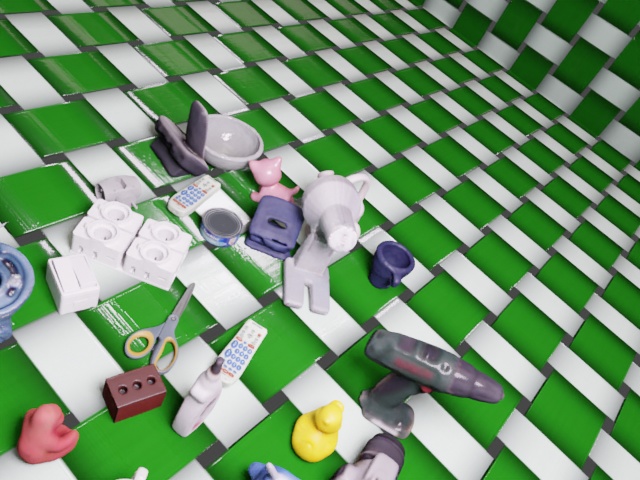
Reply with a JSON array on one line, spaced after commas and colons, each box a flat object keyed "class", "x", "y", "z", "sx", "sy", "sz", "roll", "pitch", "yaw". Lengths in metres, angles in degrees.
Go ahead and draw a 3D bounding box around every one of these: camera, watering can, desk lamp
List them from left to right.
[{"class": "desk lamp", "x": 0.010, "y": 0.004, "z": 1.141, "sx": 0.118, "sy": 0.213, "sz": 0.203, "roll": 14, "pitch": 43, "yaw": -17}, {"class": "watering can", "x": 0.041, "y": -0.078, "z": 1.256, "sx": 0.172, "sy": 0.194, "sz": 0.101, "roll": 42, "pitch": 42, "yaw": 15}, {"class": "camera", "x": 0.101, "y": 0.379, "z": 0.900, "sx": 0.143, "sy": 0.100, "sz": 0.137, "roll": 36, "pitch": 41, "yaw": 8}]

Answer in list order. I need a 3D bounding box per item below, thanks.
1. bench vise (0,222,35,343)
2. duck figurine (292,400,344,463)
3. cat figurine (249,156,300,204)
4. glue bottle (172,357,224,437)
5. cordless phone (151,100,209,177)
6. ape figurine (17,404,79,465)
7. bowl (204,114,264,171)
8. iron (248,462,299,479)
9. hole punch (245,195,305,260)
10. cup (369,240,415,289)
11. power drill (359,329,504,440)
[{"class": "bench vise", "x": -0.499, "y": 0.021, "z": 0.828, "sx": 0.207, "sy": 0.219, "sz": 0.122, "roll": 45, "pitch": 43, "yaw": 18}, {"class": "duck figurine", "x": 0.004, "y": 0.304, "z": 0.932, "sx": 0.077, "sy": 0.086, "sz": 0.105, "roll": 38, "pitch": 41, "yaw": 10}, {"class": "cat figurine", "x": -0.103, "y": -0.130, "z": 1.285, "sx": 0.127, "sy": 0.117, "sz": 0.067, "roll": 34, "pitch": 41, "yaw": 5}, {"class": "glue bottle", "x": -0.170, "y": 0.223, "z": 0.847, "sx": 0.037, "sy": 0.173, "sz": 0.078, "roll": 35, "pitch": 41, "yaw": 7}, {"class": "cordless phone", "x": -0.290, "y": -0.241, "z": 1.239, "sx": 0.094, "sy": 0.185, "sz": 0.147, "roll": -22, "pitch": 62, "yaw": -42}, {"class": "ape figurine", "x": -0.366, "y": 0.253, "z": 0.768, "sx": 0.077, "sy": 0.092, "sz": 0.076, "roll": 43, "pitch": 43, "yaw": 16}, {"class": "bowl", "x": -0.221, "y": -0.215, "z": 1.336, "sx": 0.168, "sy": 0.074, "sz": 0.167, "roll": 16, "pitch": 43, "yaw": -15}, {"class": "iron", "x": 0.002, "y": 0.401, "z": 0.790, "sx": 0.258, "sy": 0.141, "sz": 0.119, "roll": 32, "pitch": 41, "yaw": 3}, {"class": "hole punch", "x": -0.092, "y": -0.026, "z": 1.207, "sx": 0.109, "sy": 0.091, "sz": 0.101, "roll": 21, "pitch": 41, "yaw": -9}, {"class": "cup", "x": 0.148, "y": 0.073, "z": 1.241, "sx": 0.092, "sy": 0.095, "sz": 0.117, "roll": 16, "pitch": 42, "yaw": -15}, {"class": "power drill", "x": 0.165, "y": 0.252, "z": 0.983, "sx": 0.229, "sy": 0.208, "sz": 0.076, "roll": 30, "pitch": 41, "yaw": 1}]
